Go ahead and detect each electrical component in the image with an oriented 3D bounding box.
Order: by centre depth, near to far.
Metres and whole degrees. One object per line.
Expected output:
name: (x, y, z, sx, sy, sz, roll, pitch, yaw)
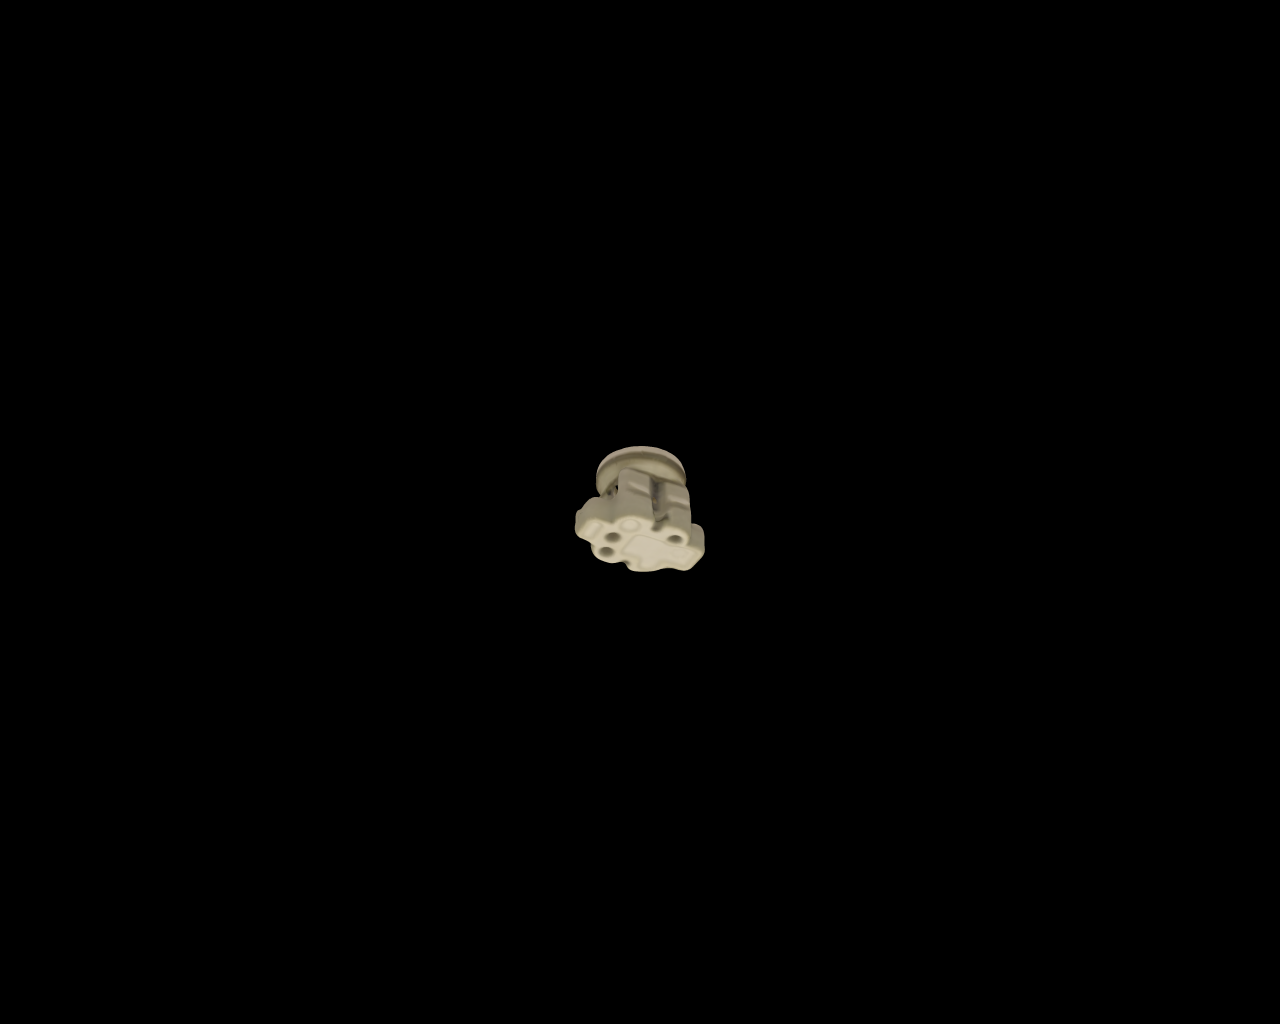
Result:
electrical component: (0.001, -0.003, 0.650, 0.078, 0.057, 0.058, 17, -40, -22)
